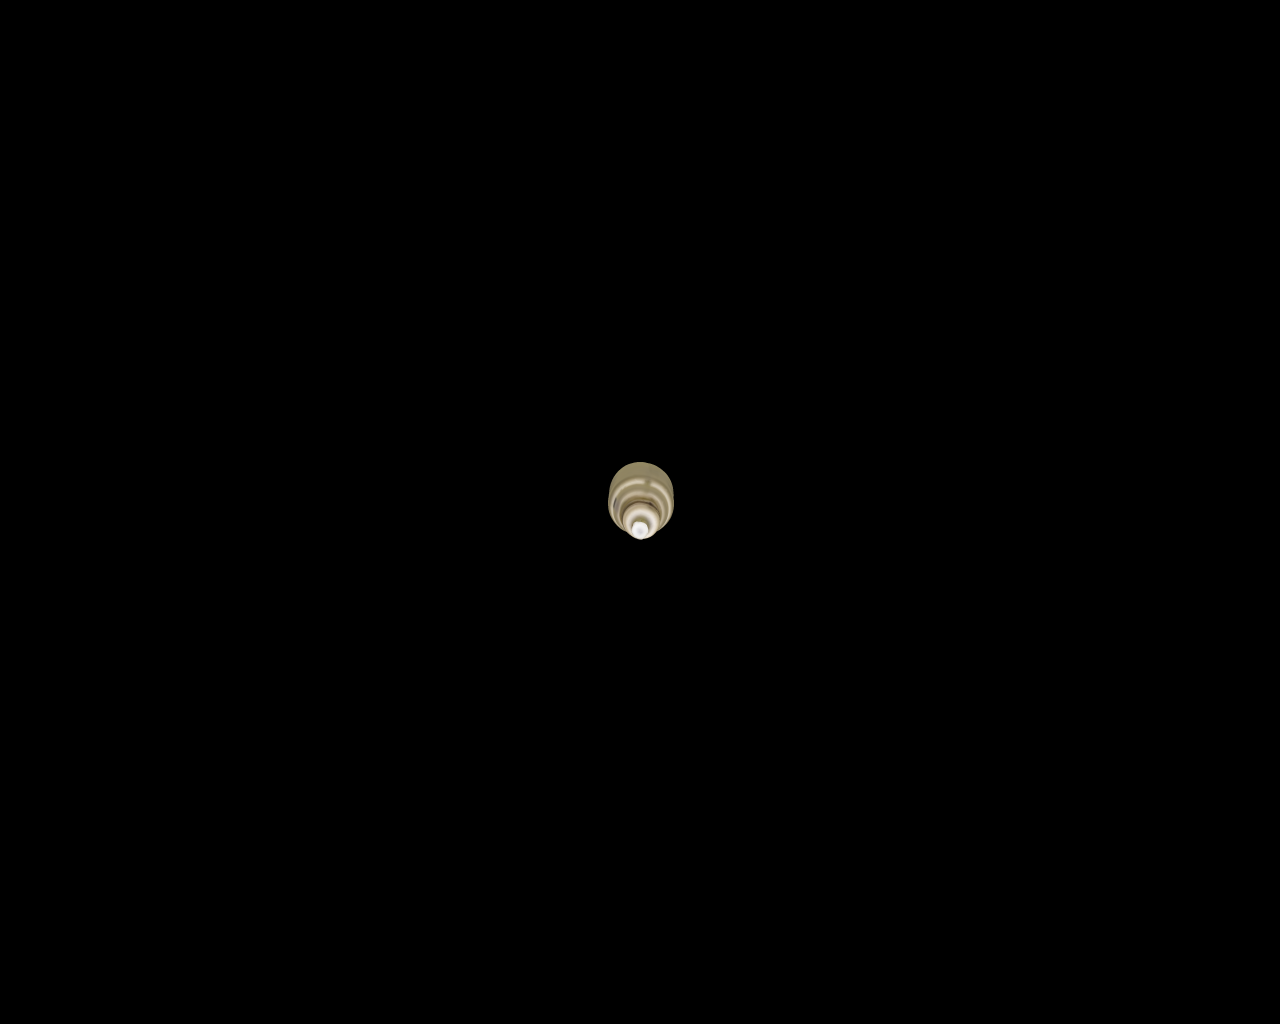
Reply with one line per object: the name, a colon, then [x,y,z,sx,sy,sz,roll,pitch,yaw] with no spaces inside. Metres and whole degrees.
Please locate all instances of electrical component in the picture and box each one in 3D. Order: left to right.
electrical component: [0.001,-0.003,0.650,0.040,0.040,0.078,0,21,0]
